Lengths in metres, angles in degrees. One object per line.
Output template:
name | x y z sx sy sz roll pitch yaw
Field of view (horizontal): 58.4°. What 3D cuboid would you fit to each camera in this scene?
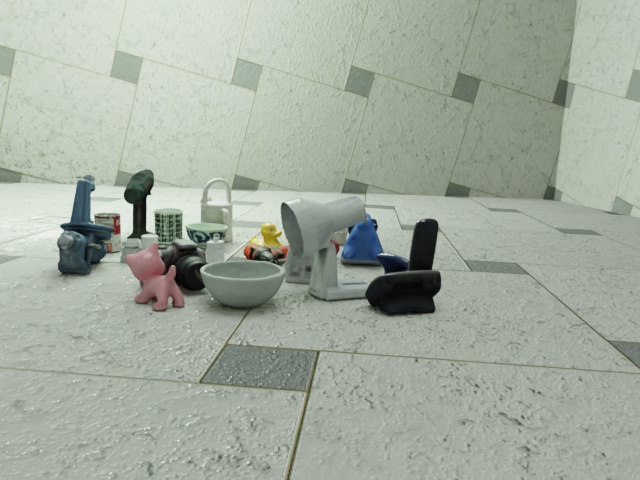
camera | -0.296 0.055 1.213 0.144 0.101 0.136 -4 12 -33

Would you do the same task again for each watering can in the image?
watering can | -0.325 -0.095 1.776 0.172 0.194 0.101 10 13 34

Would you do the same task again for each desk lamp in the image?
desk lamp | 0.018 0.013 1.207 0.204 0.213 0.117 -2 11 -23

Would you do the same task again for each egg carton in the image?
egg carton | 0.041 -0.029 1.853 0.107 0.069 0.150 3 10 5

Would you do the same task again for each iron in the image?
iron | 0.122 -0.014 1.587 0.118 0.141 0.258 3 10 4

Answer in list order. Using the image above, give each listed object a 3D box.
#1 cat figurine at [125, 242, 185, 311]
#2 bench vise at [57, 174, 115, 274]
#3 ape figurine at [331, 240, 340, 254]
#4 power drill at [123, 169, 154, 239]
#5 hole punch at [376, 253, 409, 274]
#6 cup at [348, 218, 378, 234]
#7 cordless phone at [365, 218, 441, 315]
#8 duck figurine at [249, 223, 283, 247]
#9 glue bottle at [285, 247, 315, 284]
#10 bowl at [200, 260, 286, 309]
cat figurine | -0.318 0.065 1.103 0.127 0.118 0.067 11 13 38
bench vise | -0.542 -0.039 1.332 0.122 0.220 0.207 -1 11 -20
ape figurine | 0.015 0.006 1.590 0.077 0.092 0.076 6 11 16
power drill | -0.540 -0.104 1.730 0.075 0.208 0.229 1 10 -7
hole punch | 0.183 0.073 1.265 0.101 0.091 0.108 -6 13 -39
cup | 0.134 -0.016 1.735 0.092 0.095 0.117 -5 13 -35
cordless phone | 0.170 0.048 1.133 0.148 0.185 0.094 -3 12 -26
duck figurine | -0.152 -0.007 1.634 0.104 0.086 0.078 7 11 21
glue bottle | -0.039 0.013 1.307 0.078 0.173 0.037 5 11 13
bowl | -0.150 0.091 1.120 0.167 0.075 0.167 3 10 0
